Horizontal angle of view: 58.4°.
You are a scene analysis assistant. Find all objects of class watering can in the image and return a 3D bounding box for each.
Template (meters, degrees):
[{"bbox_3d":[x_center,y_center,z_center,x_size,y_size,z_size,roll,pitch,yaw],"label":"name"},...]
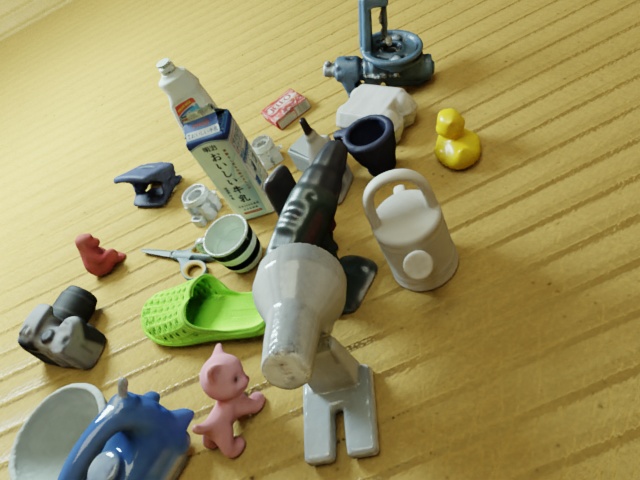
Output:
[{"bbox_3d":[0.125,-0.017,0.788,0.101,0.195,0.172,-34,44,-3],"label":"watering can"}]

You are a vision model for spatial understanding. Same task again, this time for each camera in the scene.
[{"bbox_3d":[-0.455,0.148,1.025,0.142,0.101,0.137,1,53,29],"label":"camera"}]

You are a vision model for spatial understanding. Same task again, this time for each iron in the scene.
[{"bbox_3d":[-0.288,0.313,0.758,0.118,0.142,0.258,11,58,35],"label":"iron"}]

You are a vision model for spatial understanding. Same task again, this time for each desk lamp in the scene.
[{"bbox_3d":[-0.007,0.138,0.708,0.117,0.214,0.203,-17,46,15],"label":"desk lamp"}]

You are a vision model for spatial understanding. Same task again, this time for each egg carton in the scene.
[{"bbox_3d":[0.106,-0.240,1.086,0.149,0.070,0.107,18,62,38],"label":"egg carton"}]

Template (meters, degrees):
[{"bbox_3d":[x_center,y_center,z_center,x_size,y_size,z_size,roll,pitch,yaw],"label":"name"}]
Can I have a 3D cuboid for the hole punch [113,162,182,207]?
[{"bbox_3d":[-0.373,-0.134,1.238,0.108,0.091,0.101,1,53,29],"label":"hole punch"}]

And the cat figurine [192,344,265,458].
[{"bbox_3d":[-0.135,0.213,0.781,0.067,0.118,0.128,3,53,31],"label":"cat figurine"}]

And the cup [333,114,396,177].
[{"bbox_3d":[0.085,-0.157,1.006,0.117,0.095,0.092,7,56,33],"label":"cup"}]

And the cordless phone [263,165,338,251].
[{"bbox_3d":[-0.062,-0.017,0.896,0.093,0.186,0.148,16,61,38],"label":"cordless phone"}]

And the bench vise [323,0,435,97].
[{"bbox_3d":[0.098,-0.366,1.094,0.207,0.220,0.121,-25,44,7],"label":"bench vise"}]

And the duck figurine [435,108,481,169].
[{"bbox_3d":[0.222,-0.176,0.954,0.077,0.086,0.104,-21,45,10],"label":"duck figurine"}]

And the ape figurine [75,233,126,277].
[{"bbox_3d":[-0.447,0.022,1.138,0.076,0.092,0.077,-43,45,-11],"label":"ape figurine"}]

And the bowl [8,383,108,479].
[{"bbox_3d":[-0.370,0.306,0.857,0.167,0.075,0.167,-15,46,17],"label":"bowl"}]

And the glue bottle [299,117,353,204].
[{"bbox_3d":[0.004,-0.143,0.980,0.037,0.174,0.078,5,55,32],"label":"glue bottle"}]

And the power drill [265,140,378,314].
[{"bbox_3d":[0.008,0.003,0.823,0.075,0.209,0.230,10,58,35],"label":"power drill"}]
